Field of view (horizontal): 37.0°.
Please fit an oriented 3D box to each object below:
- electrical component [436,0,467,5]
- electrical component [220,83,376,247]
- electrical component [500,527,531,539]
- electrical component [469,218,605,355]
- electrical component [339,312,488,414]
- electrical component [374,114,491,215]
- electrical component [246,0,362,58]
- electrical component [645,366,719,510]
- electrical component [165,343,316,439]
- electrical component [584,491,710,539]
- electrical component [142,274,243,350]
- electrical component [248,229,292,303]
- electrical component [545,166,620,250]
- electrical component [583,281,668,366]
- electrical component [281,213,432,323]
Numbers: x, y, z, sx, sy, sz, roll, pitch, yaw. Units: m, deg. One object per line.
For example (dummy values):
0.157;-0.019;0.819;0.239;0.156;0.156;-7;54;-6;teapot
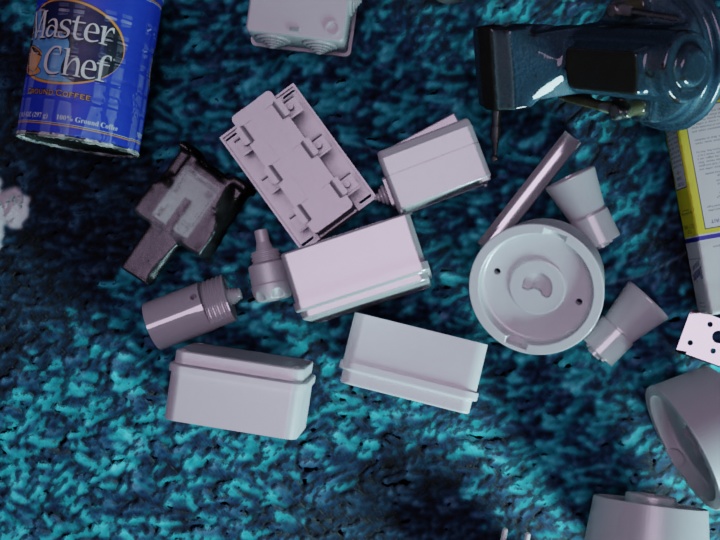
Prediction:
0.078;-0.254;0.905;0.055;0.047;0.055;0;89;4;electrical component
-0.054;-0.087;0.902;0.079;0.063;0.121;-36;86;2;electrical component
0.123;0.254;0.889;0.077;0.044;0.079;10;89;5;electrical component
0.149;0.009;0.882;0.108;0.060;0.108;5;105;18;electrical component
0.044;0.076;0.884;0.113;0.078;0.057;14;87;4;electrical component
0.054;-0.085;0.895;0.096;0.062;0.061;-21;87;3;electrical component
-0.047;-0.233;0.913;0.100;0.048;0.099;8;89;4;electrical component
0.282;0.128;0.853;0.060;0.108;0.108;-26;87;-3;electrical component
-0.098;0.099;0.893;0.113;0.078;0.057;9;92;4;electrical component
0.230;0.211;0.859;0.099;0.099;0.064;6;83;4;electrical component
-0.139;0.034;0.915;0.081;0.043;0.043;-21;87;3;electrical component
-0.079;-0.004;0.917;0.035;0.035;0.061;-12;85;4;electrical component
0.188;-0.049;0.896;0.044;0.044;0.065;-26;92;3;electrical component
0.216;0.047;0.891;0.044;0.044;0.065;44;96;4;electrical component
0.000;0.000;0.874;0.109;0.109;0.056;-18;85;3;electrical component
